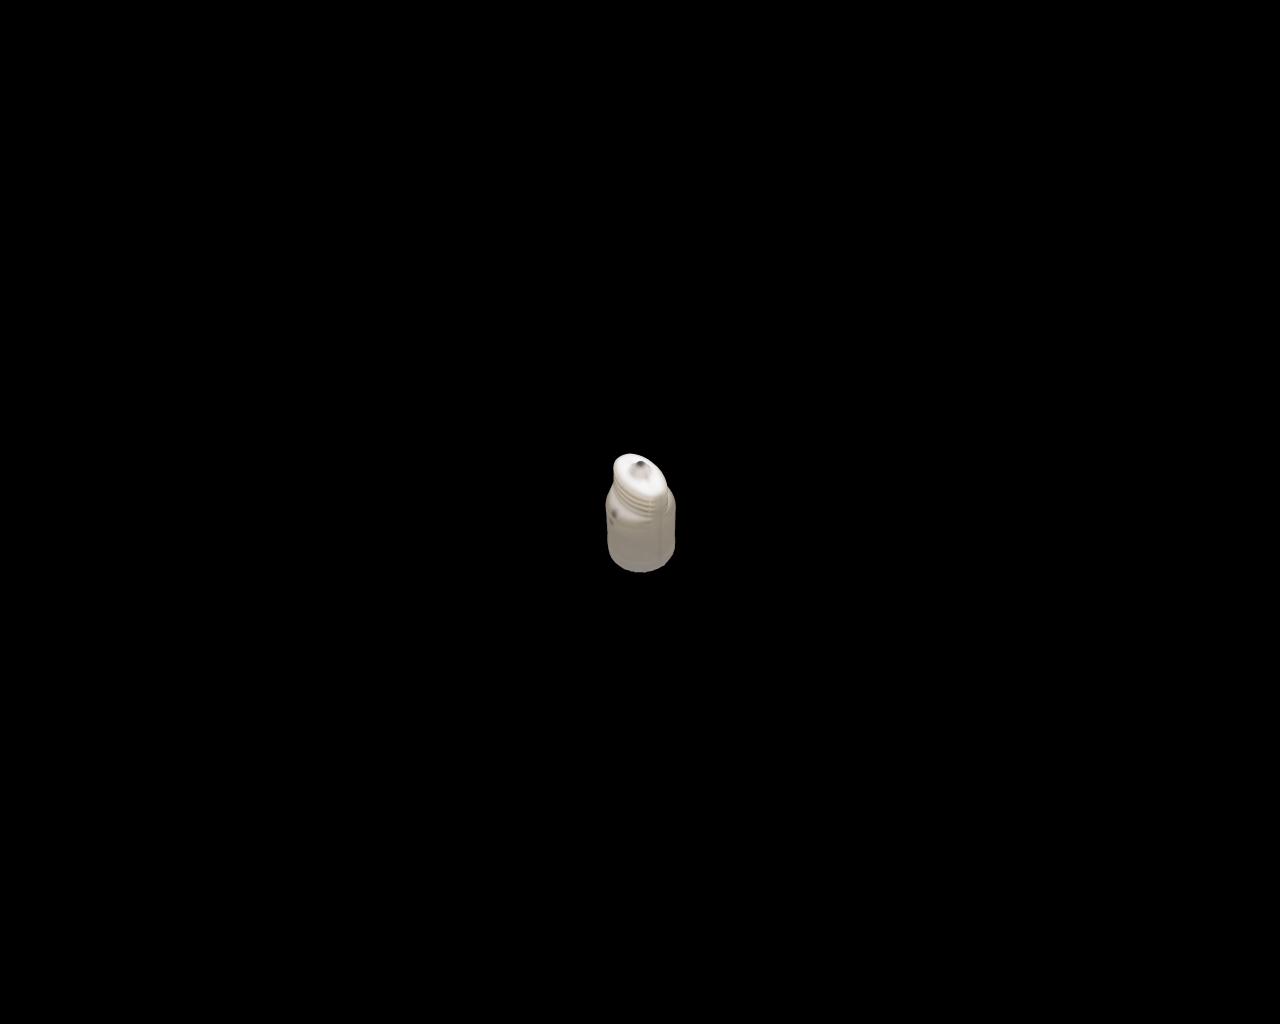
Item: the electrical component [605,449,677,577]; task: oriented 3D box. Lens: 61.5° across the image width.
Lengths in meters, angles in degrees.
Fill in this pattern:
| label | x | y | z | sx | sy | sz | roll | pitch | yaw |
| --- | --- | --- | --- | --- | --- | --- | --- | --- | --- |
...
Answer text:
| label | x | y | z | sx | sy | sz | roll | pitch | yaw |
| --- | --- | --- | --- | --- | --- | --- | --- | --- | --- |
| electrical component | 0.001 | -0.003 | 0.650 | 0.043 | 0.043 | 0.080 | 0 | -42 | 0 |
